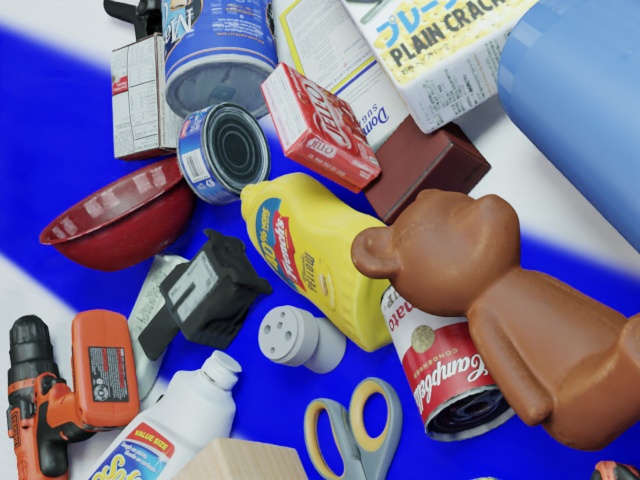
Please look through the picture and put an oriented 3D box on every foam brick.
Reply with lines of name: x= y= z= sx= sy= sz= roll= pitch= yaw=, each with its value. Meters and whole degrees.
foam brick: x=0.075 y=-0.049 z=0.785 sx=0.078 sy=0.052 sz=0.051 roll=-49 pitch=48 yaw=18

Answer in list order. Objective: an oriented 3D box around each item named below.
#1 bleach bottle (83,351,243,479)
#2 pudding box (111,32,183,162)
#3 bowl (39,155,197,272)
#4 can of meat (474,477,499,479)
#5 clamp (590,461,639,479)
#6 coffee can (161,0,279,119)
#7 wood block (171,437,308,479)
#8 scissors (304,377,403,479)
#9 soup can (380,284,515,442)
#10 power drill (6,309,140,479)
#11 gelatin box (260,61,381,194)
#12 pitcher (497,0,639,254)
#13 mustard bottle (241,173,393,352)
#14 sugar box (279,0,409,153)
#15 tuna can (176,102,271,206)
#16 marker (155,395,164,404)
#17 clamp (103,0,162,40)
bleach bottle: x=-0.148 y=0.198 z=0.904 sx=0.251 sy=0.068 sz=0.103 roll=-56 pitch=46 yaw=10
pudding box: x=-0.164 y=-0.136 z=1.031 sx=0.090 sy=0.039 sz=0.113 roll=-4 pitch=89 yaw=50
bowl: x=-0.171 y=-0.017 z=0.973 sx=0.162 sy=0.055 sz=0.162 roll=-25 pitch=18 yaw=8
can of meat: x=0.091 y=0.210 z=0.674 sx=0.102 sy=0.057 sz=0.084 roll=-37 pitch=50 yaw=28
clamp: x=0.178 y=0.232 z=0.596 sx=0.165 sy=0.036 sz=0.210 roll=-32 pitch=55 yaw=31
coffee can: x=-0.091 y=-0.188 z=0.957 sx=0.103 sy=0.102 sz=0.140 roll=-26 pitch=58 yaw=35
wood block: x=-0.037 y=0.254 z=0.757 sx=0.091 sy=0.090 sz=0.206 roll=-45 pitch=50 yaw=23
scissors: x=0.047 y=0.182 z=0.754 sx=0.096 sy=0.016 sz=0.202 roll=-50 pitch=48 yaw=20
soup can: x=0.087 y=0.075 z=0.719 sx=0.069 sy=0.068 sz=0.102 roll=-39 pitch=51 yaw=27
power drill: x=-0.237 y=0.132 z=0.992 sx=0.188 sy=0.057 sz=0.184 roll=-37 pitch=59 yaw=47
gelatin box: x=0.000 y=-0.082 z=0.782 sx=0.030 sy=0.073 sz=0.089 roll=-45 pitch=40 yaw=23
pitcher: x=0.208 y=-0.064 z=0.597 sx=0.243 sy=0.149 sz=0.145 roll=-123 pitch=43 yaw=-53
mustard bottle: x=-0.006 y=0.001 z=0.824 sx=0.192 sy=0.058 sz=0.096 roll=38 pitch=143 yaw=46
sugar box: x=0.031 y=-0.139 z=0.865 sx=0.093 sy=0.048 sz=0.176 roll=-36 pitch=57 yaw=29
tuna can: x=-0.082 y=-0.075 z=0.920 sx=0.034 sy=0.086 sz=0.086 roll=-15 pitch=65 yaw=38
marker: x=-0.164 y=0.184 z=0.952 sx=0.121 sy=0.020 sz=0.020 roll=-54 pitch=47 yaw=16
clamp: x=-0.176 y=-0.234 z=1.102 sx=0.120 sy=0.039 sz=0.171 roll=-47 pitch=50 yaw=40
